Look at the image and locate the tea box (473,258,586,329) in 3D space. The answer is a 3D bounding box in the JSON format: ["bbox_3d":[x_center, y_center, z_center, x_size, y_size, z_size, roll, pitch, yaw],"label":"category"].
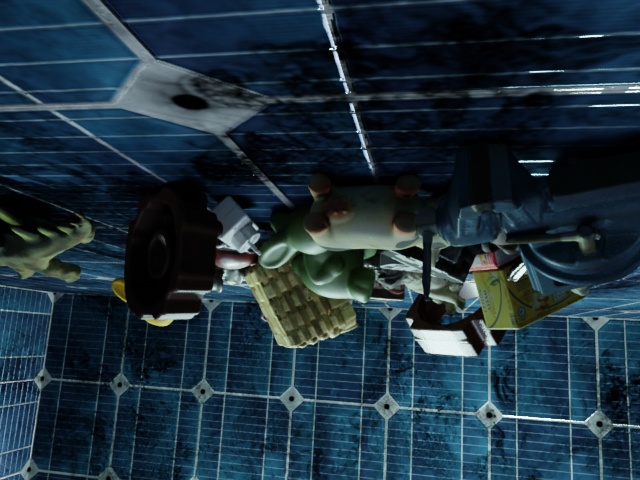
[{"bbox_3d":[0.335,0.072,0.854,0.169,0.098,0.068,-14,179,-28],"label":"tea box"}]

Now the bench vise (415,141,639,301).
[{"bbox_3d":[0.216,0.000,0.521,0.224,0.129,0.240,-20,143,19],"label":"bench vise"}]

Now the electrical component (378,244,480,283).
[{"bbox_3d":[0.148,0.012,0.737,0.115,0.058,0.134,22,176,-1],"label":"electrical component"}]

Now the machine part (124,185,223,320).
[{"bbox_3d":[-0.191,0.019,0.682,0.056,0.179,0.179,10,168,-42],"label":"machine part"}]

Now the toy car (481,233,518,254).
[{"bbox_3d":[0.247,-0.010,0.708,0.089,0.053,0.202,-4,167,24],"label":"toy car"}]

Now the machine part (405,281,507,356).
[{"bbox_3d":[0.299,0.146,1.131,0.201,0.201,0.087,-8,121,48],"label":"machine part"}]

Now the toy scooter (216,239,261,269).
[{"bbox_3d":[-0.170,-0.004,0.815,0.184,0.075,0.135,11,167,-16],"label":"toy scooter"}]

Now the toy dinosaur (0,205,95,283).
[{"bbox_3d":[-0.477,0.001,0.864,0.472,0.105,0.198,-8,162,31],"label":"toy dinosaur"}]

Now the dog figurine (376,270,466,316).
[{"bbox_3d":[0.189,0.063,1.052,0.191,0.121,0.172,17,167,6],"label":"dog figurine"}]

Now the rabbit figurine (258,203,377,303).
[{"bbox_3d":[-0.002,-0.002,0.748,0.159,0.121,0.170,7,153,19],"label":"rabbit figurine"}]

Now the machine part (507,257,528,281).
[{"bbox_3d":[0.313,0.015,0.698,0.139,0.039,0.084,-18,150,-8],"label":"machine part"}]

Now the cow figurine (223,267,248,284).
[{"bbox_3d":[-0.197,0.055,1.151,0.098,0.068,0.167,-8,169,26],"label":"cow figurine"}]

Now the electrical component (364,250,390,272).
[{"bbox_3d":[0.095,0.020,0.878,0.094,0.063,0.021,10,168,-36],"label":"electrical component"}]

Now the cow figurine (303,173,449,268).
[{"bbox_3d":[0.084,-0.020,0.612,0.195,0.085,0.127,0,164,5],"label":"cow figurine"}]

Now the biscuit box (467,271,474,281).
[{"bbox_3d":[0.273,0.038,0.934,0.202,0.059,0.063,9,168,-27],"label":"biscuit box"}]

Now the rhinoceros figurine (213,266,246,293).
[{"bbox_3d":[-0.240,0.050,1.041,0.190,0.112,0.073,18,138,-11],"label":"rhinoceros figurine"}]

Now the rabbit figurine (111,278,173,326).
[{"bbox_3d":[-0.353,0.095,1.138,0.162,0.173,0.122,-2,173,3],"label":"rabbit figurine"}]

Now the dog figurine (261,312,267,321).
[{"bbox_3d":[-0.079,0.089,1.241,0.109,0.191,0.219,0,-156,-1],"label":"dog figurine"}]
